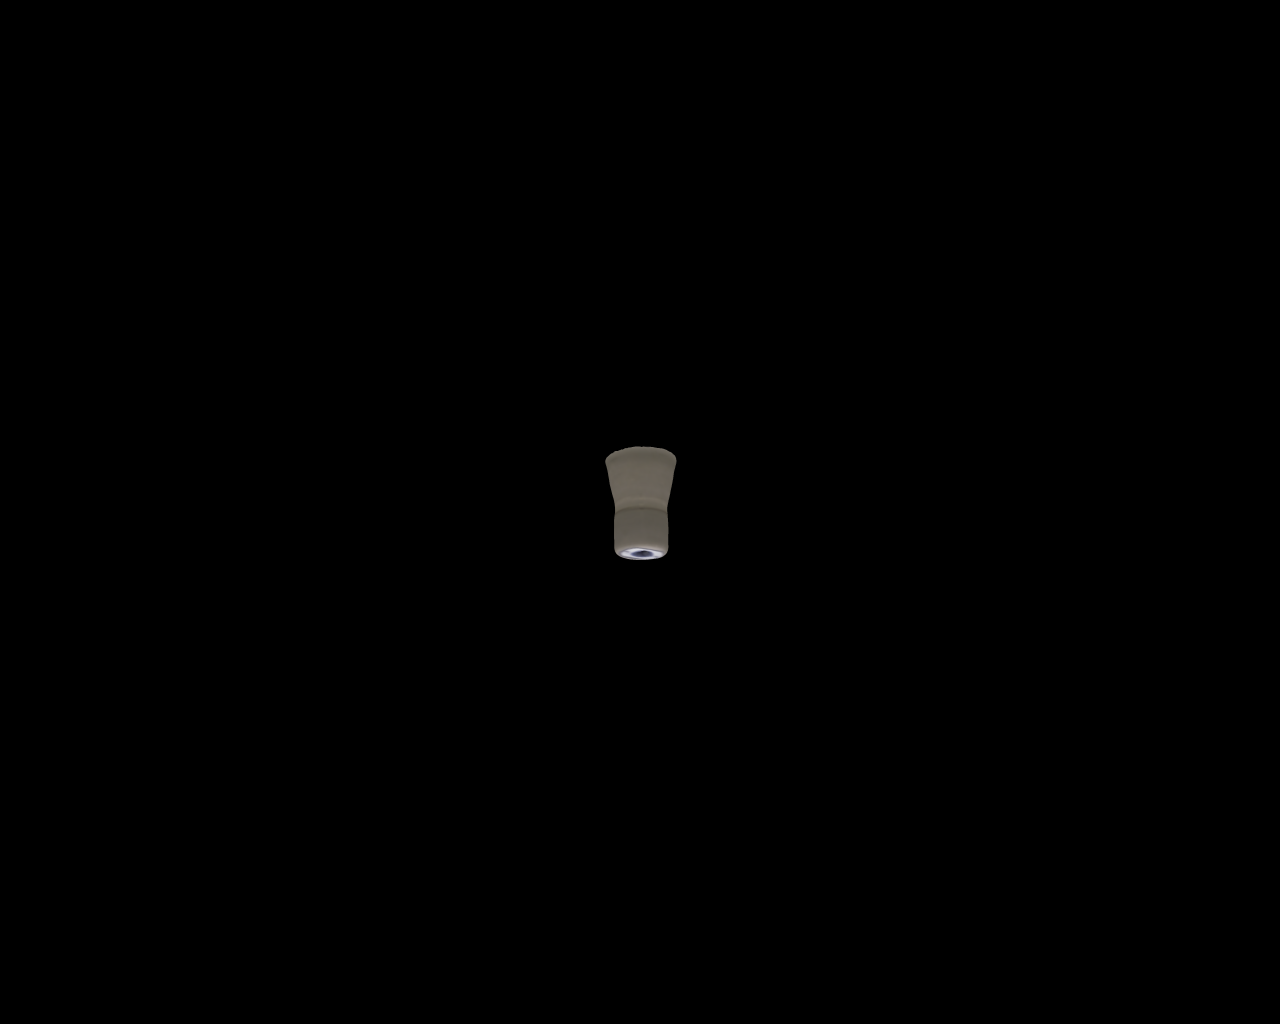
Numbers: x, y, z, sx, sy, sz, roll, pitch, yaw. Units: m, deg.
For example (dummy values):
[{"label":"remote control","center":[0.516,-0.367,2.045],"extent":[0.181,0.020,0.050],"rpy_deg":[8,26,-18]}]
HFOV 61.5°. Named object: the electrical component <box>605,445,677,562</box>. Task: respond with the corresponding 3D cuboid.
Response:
[{"label":"electrical component","center":[0.001,-0.003,0.650],"extent":[0.044,0.065,0.044],"rpy_deg":[0,-18,0]}]
